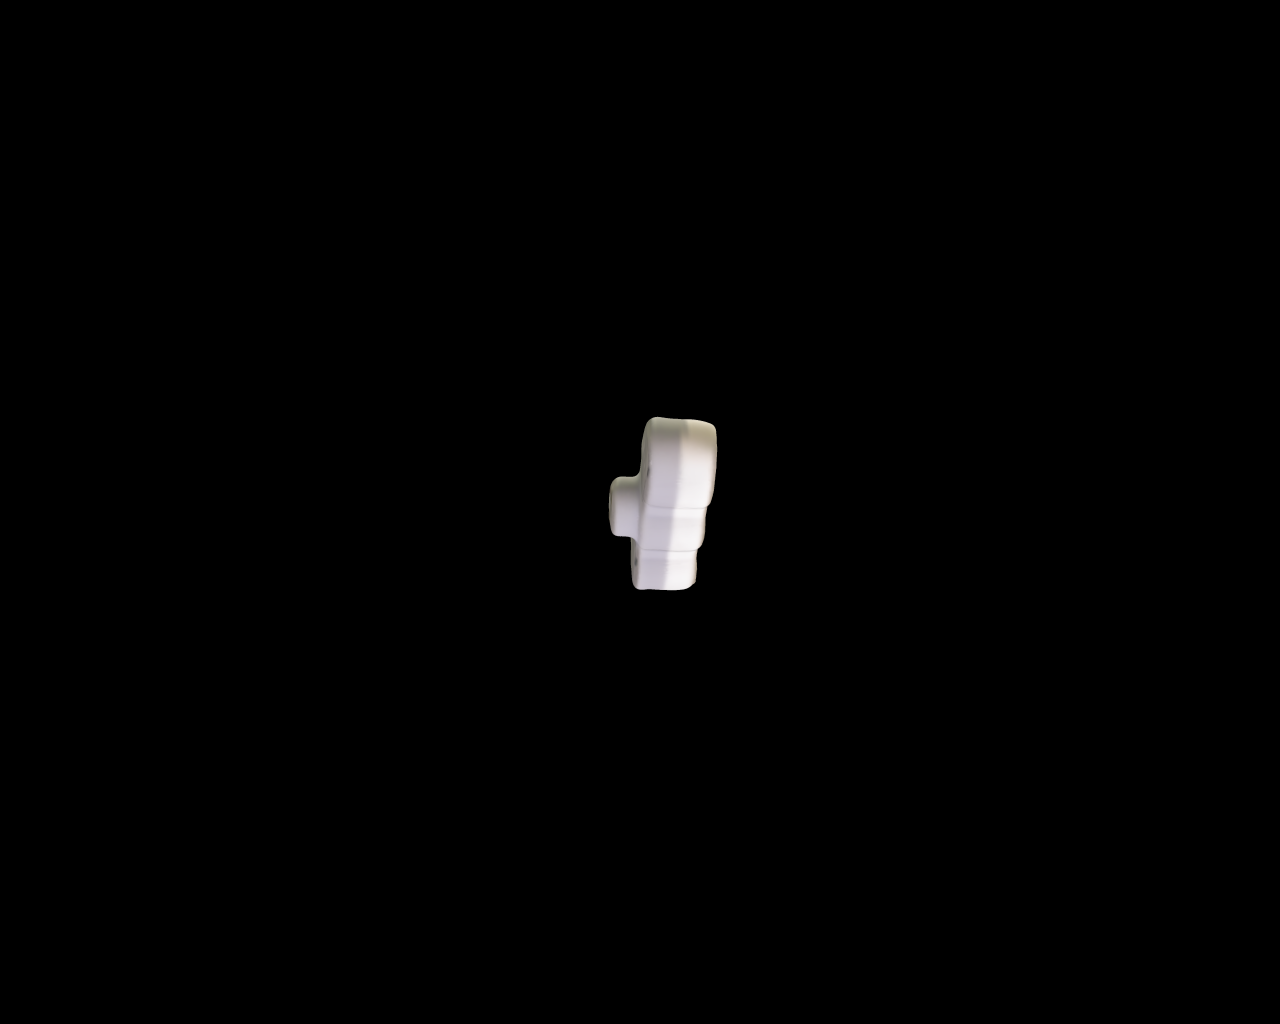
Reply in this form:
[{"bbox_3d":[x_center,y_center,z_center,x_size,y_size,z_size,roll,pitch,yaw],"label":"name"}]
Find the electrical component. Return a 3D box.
[{"bbox_3d":[0.001,-0.003,0.650,0.074,0.052,0.138,3,-37,-4],"label":"electrical component"}]
